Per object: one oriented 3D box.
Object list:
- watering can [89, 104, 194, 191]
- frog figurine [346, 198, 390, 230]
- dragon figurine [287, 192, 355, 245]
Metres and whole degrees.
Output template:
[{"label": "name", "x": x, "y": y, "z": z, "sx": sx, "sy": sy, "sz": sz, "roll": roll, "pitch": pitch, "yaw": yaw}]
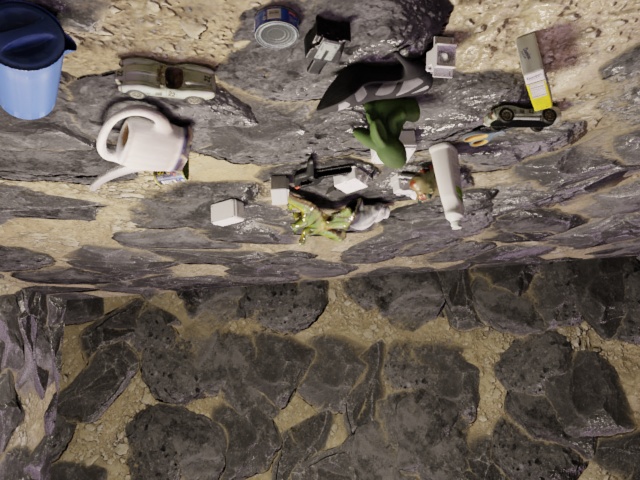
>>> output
[{"label": "watering can", "x": -0.461, "y": -0.220, "z": 1.326, "sx": 0.224, "sy": 0.106, "sz": 0.341, "roll": 7, "pitch": 146, "yaw": -32}, {"label": "frog figurine", "x": 0.188, "y": -0.090, "z": 1.963, "sx": 0.159, "sy": 0.126, "sz": 0.134, "roll": 16, "pitch": 137, "yaw": -22}, {"label": "dragon figurine", "x": 0.006, "y": -0.094, "z": 1.876, "sx": 0.242, "sy": 0.125, "sz": 0.402, "roll": -8, "pitch": 149, "yaw": 8}]
